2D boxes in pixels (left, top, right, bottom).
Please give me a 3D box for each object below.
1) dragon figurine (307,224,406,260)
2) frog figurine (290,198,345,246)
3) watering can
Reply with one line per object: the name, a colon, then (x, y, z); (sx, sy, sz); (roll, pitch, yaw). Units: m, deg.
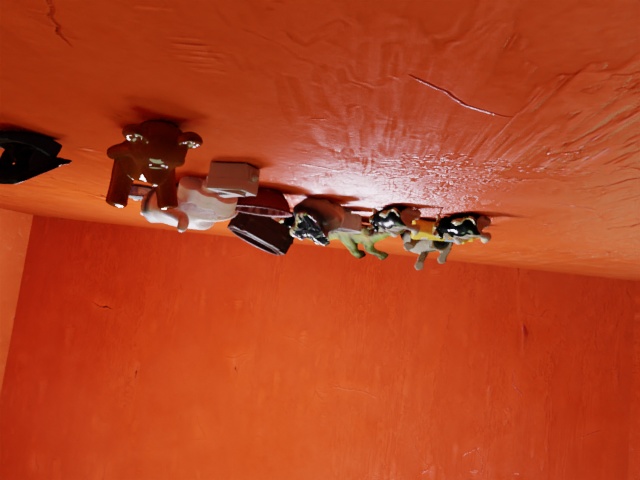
dragon figurine: (0.092, -0.035, 1.672); (0.410, 0.124, 0.239); (3, 157, 22)
frog figurine: (0.004, -0.067, 1.329); (0.137, 0.121, 0.162); (-7, -155, 32)
watering can: (-0.338, -0.076, 1.267); (0.224, 0.103, 0.350); (9, -169, 11)
